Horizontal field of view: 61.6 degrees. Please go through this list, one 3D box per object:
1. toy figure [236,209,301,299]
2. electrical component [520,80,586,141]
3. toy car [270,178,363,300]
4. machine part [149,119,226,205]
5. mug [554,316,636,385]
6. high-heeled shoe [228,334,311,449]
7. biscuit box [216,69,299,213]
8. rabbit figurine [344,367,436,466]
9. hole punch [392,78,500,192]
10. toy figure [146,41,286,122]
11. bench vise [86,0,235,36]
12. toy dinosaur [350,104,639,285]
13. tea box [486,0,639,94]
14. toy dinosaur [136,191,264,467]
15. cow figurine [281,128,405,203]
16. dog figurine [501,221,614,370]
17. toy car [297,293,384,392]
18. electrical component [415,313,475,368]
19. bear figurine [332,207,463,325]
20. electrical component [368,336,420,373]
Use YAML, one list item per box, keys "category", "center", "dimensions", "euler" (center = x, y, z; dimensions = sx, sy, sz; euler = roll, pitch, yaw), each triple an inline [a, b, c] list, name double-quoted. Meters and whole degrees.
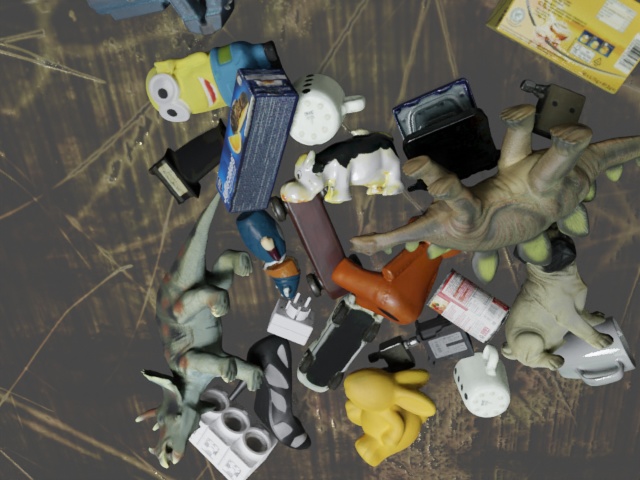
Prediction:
- category: "toy figure"
  center: [-0.070, 0.022, 0.813]
  dimensions: [0.058, 0.064, 0.154]
  euler: [-23, 114, 18]
- category: "electrical component"
  center: [0.301, -0.158, 0.704]
  dimensions: [0.102, 0.045, 0.078]
  euler: [13, 88, -5]
- category: "toy car"
  center: [-0.002, -0.002, 0.802]
  dimensions: [0.089, 0.053, 0.201]
  euler: [-27, 115, -5]
- category: "machine part"
  center: [-0.177, -0.113, 0.772]
  dimensions: [0.139, 0.039, 0.084]
  euler: [-35, 100, 22]
- category: "mug"
  center: [0.419, 0.182, 0.830]
  dimensions: [0.107, 0.109, 0.080]
  euler: [-27, 117, 31]
- category: "high-heeled shoe"
  center: [-0.055, 0.267, 0.948]
  dimensions: [0.145, 0.086, 0.248]
  euler: [-48, 127, -9]
- category: "biscuit box"
  center: [-0.087, -0.122, 0.702]
  dimensions: [0.063, 0.059, 0.202]
  euler: [-9, 143, -28]
- category: "rabbit figurine"
  center: [0.106, 0.269, 0.872]
  dimensions: [0.162, 0.122, 0.173]
  euler: [-19, 126, 16]
- category: "hole punch"
  center: [0.164, -0.137, 0.712]
  dimensions: [0.142, 0.092, 0.115]
  euler: [-22, 138, 12]
- category: "toy figure"
  center: [-0.136, -0.207, 0.698]
  dimensions: [0.180, 0.089, 0.082]
  euler: [-17, 105, 4]
- category: "bench vise"
  center: [-0.193, -0.347, 0.599]
  dimensions: [0.224, 0.129, 0.240]
  euler: [5, 138, 24]
- category: "toy dinosaur"
  center: [0.261, -0.062, 0.664]
  dimensions: [0.472, 0.105, 0.198]
  euler: [-21, 132, -1]
- category: "tea box"
  center: [0.300, -0.258, 0.639]
  dimensions: [0.169, 0.068, 0.098]
  euler: [28, 115, -7]
- category: "toy dinosaur"
  center: [-0.200, 0.127, 0.838]
  dimensions: [0.192, 0.131, 0.404]
  euler: [-3, 88, 23]
- category: "cow figurine"
  center: [0.026, -0.097, 0.718]
  dimensions: [0.167, 0.068, 0.098]
  euler: [-9, 98, -19]
- category: "dog figurine"
  center: [0.317, 0.080, 0.800]
  dimensions: [0.172, 0.121, 0.190]
  euler: [-31, 96, 15]
- category: "toy car"
  center: [0.031, 0.171, 0.884]
  dimensions: [0.073, 0.056, 0.201]
  euler: [31, 114, -4]
- category: "electrical component"
  center: [0.219, 0.150, 0.860]
  dimensions: [0.119, 0.048, 0.074]
  euler: [-18, 114, 15]
- category: "bear figurine"
  center: [0.130, 0.017, 0.771]
  dimensions: [0.196, 0.132, 0.120]
  euler: [-60, 140, -10]
- category: "electrical component"
  center: [0.131, 0.196, 0.904]
  dimensions: [0.094, 0.021, 0.063]
  euler: [-28, 111, 16]
